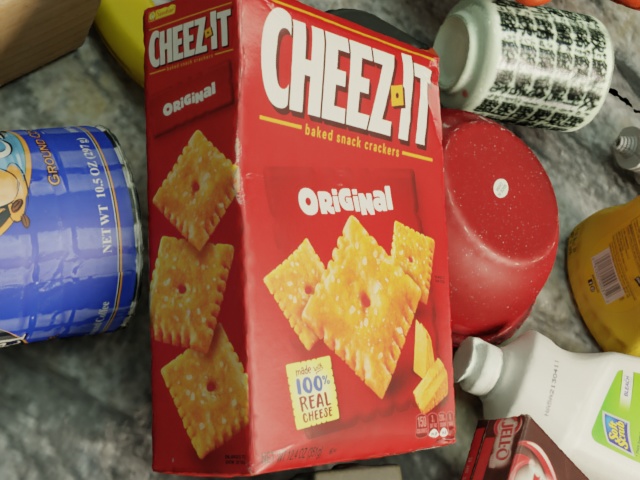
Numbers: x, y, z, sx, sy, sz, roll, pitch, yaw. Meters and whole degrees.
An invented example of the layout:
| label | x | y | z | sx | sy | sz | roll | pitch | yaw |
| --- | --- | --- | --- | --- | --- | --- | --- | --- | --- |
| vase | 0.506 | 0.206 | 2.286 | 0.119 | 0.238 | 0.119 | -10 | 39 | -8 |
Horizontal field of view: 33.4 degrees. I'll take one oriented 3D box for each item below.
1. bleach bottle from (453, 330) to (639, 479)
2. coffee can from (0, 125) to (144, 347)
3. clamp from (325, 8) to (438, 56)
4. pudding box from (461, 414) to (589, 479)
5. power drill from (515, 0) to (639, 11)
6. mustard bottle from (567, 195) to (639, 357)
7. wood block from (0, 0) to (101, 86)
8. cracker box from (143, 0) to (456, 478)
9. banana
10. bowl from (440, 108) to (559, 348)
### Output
| label | x | y | z | sx | sy | sz | roll | pitch | yaw |
| --- | --- | --- | --- | --- | --- | --- | --- | --- | --- |
| bleach bottle | 0.195 | 0.111 | 0.640 | 0.250 | 0.068 | 0.102 | 24 | 56 | -11 |
| coffee can | -0.165 | 0.001 | 0.491 | 0.140 | 0.103 | 0.103 | -7 | 68 | -29 |
| clamp | -0.007 | -0.120 | 0.673 | 0.171 | 0.039 | 0.120 | -12 | 76 | -33 |
| pudding box | 0.115 | 0.160 | 0.565 | 0.113 | 0.039 | 0.090 | 47 | 50 | -30 |
| power drill | 0.142 | -0.209 | 0.754 | 0.187 | 0.057 | 0.185 | -8 | 35 | -37 |
| mustard bottle | 0.228 | -0.003 | 0.634 | 0.058 | 0.192 | 0.096 | 0 | 65 | -27 |
| wood block | -0.216 | -0.113 | 0.533 | 0.205 | 0.090 | 0.091 | -37 | 85 | -35 |
| cracker box | -0.003 | 0.001 | 0.522 | 0.163 | 0.072 | 0.214 | 7 | 79 | -51 |
| banana | -0.097 | -0.132 | 0.622 | 0.069 | 0.037 | 0.198 | -38 | 71 | -12 |
| bowl | 0.092 | -0.019 | 0.642 | 0.161 | 0.055 | 0.162 | 16 | 61 | -31 |
